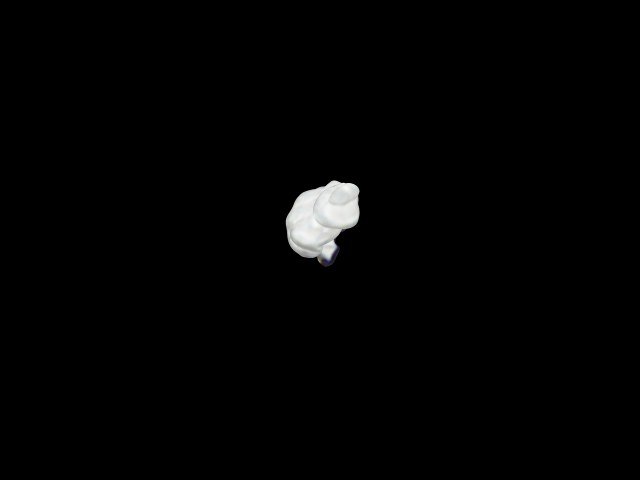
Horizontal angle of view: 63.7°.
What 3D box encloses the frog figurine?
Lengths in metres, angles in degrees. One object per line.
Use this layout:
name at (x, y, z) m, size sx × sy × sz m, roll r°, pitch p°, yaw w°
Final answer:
frog figurine at (0.003, -0.043, 0.850) m, size 0.123 × 0.139 × 0.156 m, roll 37°, pitch -18°, yaw 14°
